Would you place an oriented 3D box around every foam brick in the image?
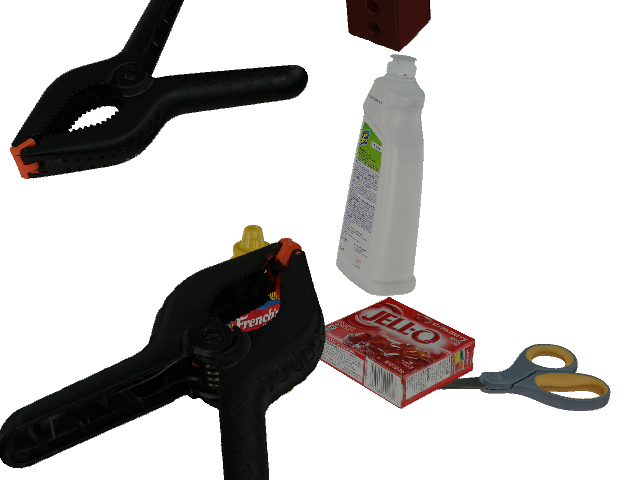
[{"bbox_3d":[0.055,-0.203,0.865,0.053,0.051,0.078,25,-32,25],"label":"foam brick"}]

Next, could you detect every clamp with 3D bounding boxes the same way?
[{"bbox_3d":[-0.041,0.062,0.468,0.120,0.039,0.171,27,48,21],"label":"clamp"},{"bbox_3d":[-0.125,-0.105,0.773,0.165,0.036,0.209,34,62,28],"label":"clamp"}]

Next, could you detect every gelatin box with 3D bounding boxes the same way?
[{"bbox_3d":[0.053,0.077,0.761,0.073,0.030,0.089,-21,32,-35],"label":"gelatin box"}]

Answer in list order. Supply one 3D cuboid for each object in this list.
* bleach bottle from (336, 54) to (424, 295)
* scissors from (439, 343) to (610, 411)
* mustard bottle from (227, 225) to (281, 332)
[{"bbox_3d":[0.075,-0.073,1.161,0.068,0.251,0.103,-4,23,-29],"label":"bleach bottle"},{"bbox_3d":[0.156,0.116,0.950,0.201,0.016,0.096,8,27,-4],"label":"scissors"},{"bbox_3d":[-0.073,0.075,1.134,0.096,0.192,0.058,-3,22,-14],"label":"mustard bottle"}]
